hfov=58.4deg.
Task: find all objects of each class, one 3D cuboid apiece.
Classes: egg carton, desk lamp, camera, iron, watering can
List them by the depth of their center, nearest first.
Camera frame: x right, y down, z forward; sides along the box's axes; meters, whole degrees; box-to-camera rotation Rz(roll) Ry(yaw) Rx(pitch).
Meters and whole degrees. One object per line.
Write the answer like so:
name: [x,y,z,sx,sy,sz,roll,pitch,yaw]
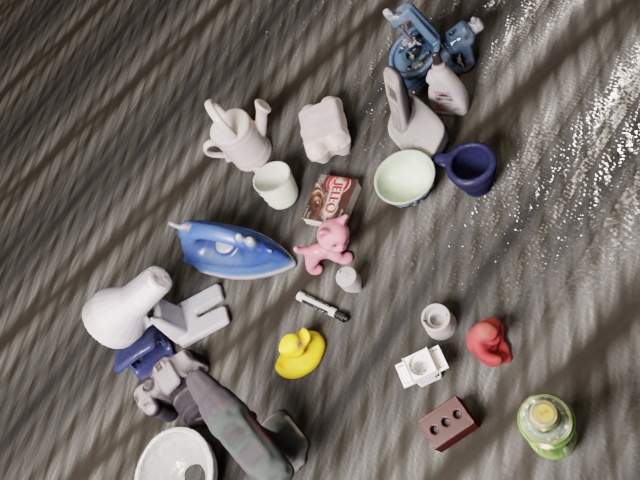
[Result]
camera: [-0.273,0.300,1.099,0.143,0.101,0.136,-44,56,-1]
desk lamp: [-0.324,0.135,1.136,0.203,0.214,0.117,-30,57,9]
iron: [-0.185,0.007,1.180,0.257,0.142,0.119,7,69,27]
egg carton: [0.011,-0.243,1.258,0.107,0.070,0.150,-20,59,15]
watering can: [-0.188,-0.249,1.276,0.173,0.195,0.100,-48,56,-4]

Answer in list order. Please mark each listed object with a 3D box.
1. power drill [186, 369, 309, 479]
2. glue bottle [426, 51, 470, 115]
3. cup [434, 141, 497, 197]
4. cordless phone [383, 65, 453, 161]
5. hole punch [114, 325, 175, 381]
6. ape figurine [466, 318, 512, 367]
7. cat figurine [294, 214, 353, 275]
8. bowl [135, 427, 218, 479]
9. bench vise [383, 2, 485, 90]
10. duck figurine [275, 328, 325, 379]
power drill: [-0.109,0.319,0.950,0.075,0.209,0.228,-47,56,-3]
glue bottle: [0.242,-0.308,1.122,0.078,0.174,0.037,8,69,28]
cup: [0.273,-0.124,1.063,0.117,0.095,0.092,17,73,30]
cordless phone: [0.178,-0.243,1.111,0.094,0.186,0.147,-41,56,1]
hole punch: [-0.375,0.224,1.189,0.108,0.091,0.101,-36,56,5]
ape figurine: [0.272,0.159,0.926,0.075,0.092,0.078,18,74,30]
cat figurine: [0.010,0.004,1.106,0.127,0.118,0.067,-22,58,13]
bowl: [-0.247,0.430,1.039,0.167,0.075,0.167,-10,62,20]
bench vise: [0.216,-0.417,1.159,0.207,0.220,0.121,-37,56,4]
duck figurine: [-0.047,0.204,1.053,0.104,0.086,0.077,-44,56,-1]
